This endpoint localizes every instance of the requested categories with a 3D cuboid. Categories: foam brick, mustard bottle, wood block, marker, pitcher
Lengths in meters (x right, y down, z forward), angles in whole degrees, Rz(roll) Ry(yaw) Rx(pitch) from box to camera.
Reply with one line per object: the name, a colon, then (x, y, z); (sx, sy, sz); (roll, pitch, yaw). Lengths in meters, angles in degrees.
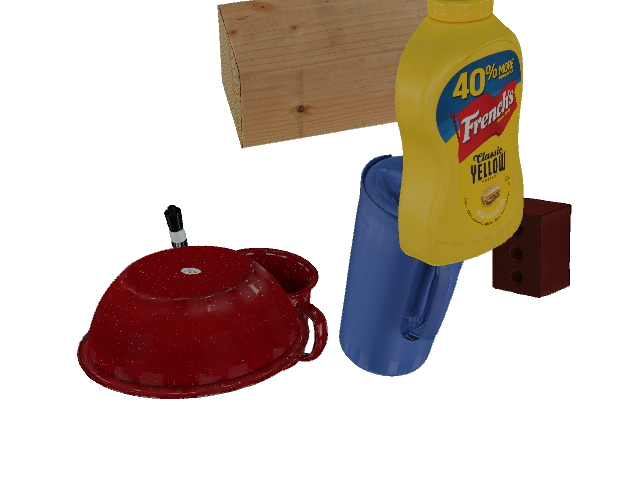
foam brick: (0.189, 0.006, 0.955); (0.053, 0.078, 0.051); (12, 22, 43)
mustard bottle: (0.091, -0.085, 0.691); (0.096, 0.192, 0.058); (-23, 32, -32)
wood block: (0.023, -0.155, 0.915); (0.206, 0.090, 0.091); (-11, -36, -10)
marker: (-0.156, 0.014, 1.202); (0.020, 0.121, 0.020); (-6, 30, 4)
pitcher: (0.093, 0.039, 1.171); (0.145, 0.243, 0.149); (25, 40, 19)

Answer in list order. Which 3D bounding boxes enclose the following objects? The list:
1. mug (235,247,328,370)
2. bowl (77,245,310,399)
mug: (-0.042, 0.067, 0.931); (0.117, 0.081, 0.093); (22, 30, 31)
bowl: (-0.089, 0.046, 0.736); (0.162, 0.055, 0.162); (-2, 22, 1)
